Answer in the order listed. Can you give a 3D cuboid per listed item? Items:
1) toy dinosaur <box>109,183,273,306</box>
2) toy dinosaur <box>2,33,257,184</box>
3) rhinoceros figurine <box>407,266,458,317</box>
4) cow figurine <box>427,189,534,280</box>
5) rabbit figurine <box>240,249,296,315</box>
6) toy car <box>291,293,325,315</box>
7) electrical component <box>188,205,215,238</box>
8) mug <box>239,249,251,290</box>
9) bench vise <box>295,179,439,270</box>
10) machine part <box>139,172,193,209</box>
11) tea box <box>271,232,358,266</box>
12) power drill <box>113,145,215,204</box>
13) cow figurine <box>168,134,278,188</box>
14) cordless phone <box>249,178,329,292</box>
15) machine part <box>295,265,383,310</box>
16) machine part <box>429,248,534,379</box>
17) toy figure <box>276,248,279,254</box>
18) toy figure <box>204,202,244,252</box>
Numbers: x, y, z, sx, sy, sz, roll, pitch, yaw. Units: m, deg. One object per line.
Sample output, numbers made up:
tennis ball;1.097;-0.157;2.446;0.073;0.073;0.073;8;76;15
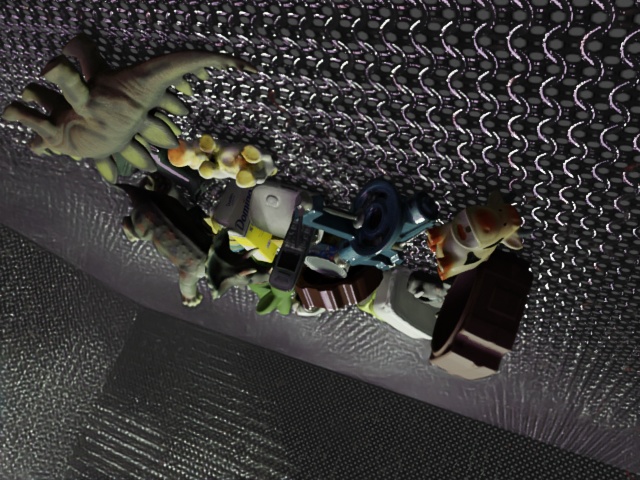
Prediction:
toy dinosaur;-0.271;-0.015;1.012;0.405;0.131;0.192;40;143;5
toy dinosaur;-0.297;-0.191;0.773;0.472;0.105;0.198;-15;135;39
rhinoceros figurine;0.265;0.115;1.071;0.190;0.073;0.112;20;160;3
cow figurine;0.222;-0.003;0.768;0.127;0.085;0.194;-22;165;5
rabbit figurine;-0.108;0.090;1.220;0.121;0.159;0.170;6;-178;-31
toy car;0.033;0.105;1.156;0.074;0.202;0.056;-116;2;-66
electrical component;-0.275;-0.036;1.176;0.048;0.075;0.119;-26;137;9
mug;-0.151;0.059;1.347;0.107;0.109;0.080;-18;162;-17
bench vise;0.052;-0.024;0.836;0.240;0.129;0.224;14;160;-34
machine part;-0.337;-0.078;1.206;0.079;0.079;0.243;16;161;16
tea box;-0.002;-0.003;1.054;0.170;0.068;0.098;2;152;42
power drill;-0.279;-0.154;0.937;0.207;0.086;0.232;24;152;-18
cow figurine;-0.156;-0.133;0.871;0.168;0.068;0.098;15;-168;16
cordless phone;-0.072;-0.007;0.947;0.147;0.184;0.088;17;164;14
machine part;0.038;0.074;1.071;0.180;0.179;0.056;3;122;43
machine part;0.263;0.123;0.902;0.087;0.201;0.201;23;161;5
toy figure;-0.068;0.011;1.184;0.155;0.064;0.057;21;125;10
toy figure;-0.186;-0.024;1.172;0.089;0.082;0.180;38;161;15
